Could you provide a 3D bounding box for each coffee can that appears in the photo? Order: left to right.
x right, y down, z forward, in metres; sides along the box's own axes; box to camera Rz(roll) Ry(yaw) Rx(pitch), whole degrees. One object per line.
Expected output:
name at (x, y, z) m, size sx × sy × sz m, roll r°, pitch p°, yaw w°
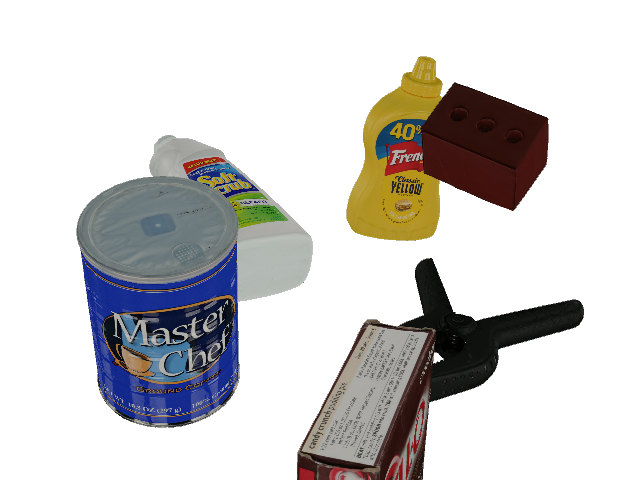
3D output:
coffee can at (-0.106, 0.042, 0.724) m, size 0.103 × 0.140 × 0.103 m, roll 2°, pitch 40°, yaw -1°

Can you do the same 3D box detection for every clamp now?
clamp at (0.112, 0.079, 0.933) m, size 0.165 × 0.036 × 0.209 m, roll 20°, pitch 34°, yaw 34°

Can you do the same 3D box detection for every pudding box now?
pudding box at (0.021, 0.101, 0.474) m, size 0.039 × 0.090 × 0.113 m, roll 9°, pitch 28°, yaw 12°

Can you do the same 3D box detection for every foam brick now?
foam brick at (0.118, -0.067, 0.770) m, size 0.078 × 0.053 × 0.051 m, roll 25°, pitch -29°, yaw 22°

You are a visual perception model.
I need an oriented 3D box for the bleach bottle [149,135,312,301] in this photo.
bleach bottle at (-0.109, -0.037, 1.042) m, size 0.102 × 0.068 × 0.251 m, roll -9°, pitch 35°, yaw -30°

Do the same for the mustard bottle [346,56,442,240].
mustard bottle at (0.089, -0.095, 1.096) m, size 0.096 × 0.192 × 0.058 m, roll 4°, pitch 27°, yaw -13°
